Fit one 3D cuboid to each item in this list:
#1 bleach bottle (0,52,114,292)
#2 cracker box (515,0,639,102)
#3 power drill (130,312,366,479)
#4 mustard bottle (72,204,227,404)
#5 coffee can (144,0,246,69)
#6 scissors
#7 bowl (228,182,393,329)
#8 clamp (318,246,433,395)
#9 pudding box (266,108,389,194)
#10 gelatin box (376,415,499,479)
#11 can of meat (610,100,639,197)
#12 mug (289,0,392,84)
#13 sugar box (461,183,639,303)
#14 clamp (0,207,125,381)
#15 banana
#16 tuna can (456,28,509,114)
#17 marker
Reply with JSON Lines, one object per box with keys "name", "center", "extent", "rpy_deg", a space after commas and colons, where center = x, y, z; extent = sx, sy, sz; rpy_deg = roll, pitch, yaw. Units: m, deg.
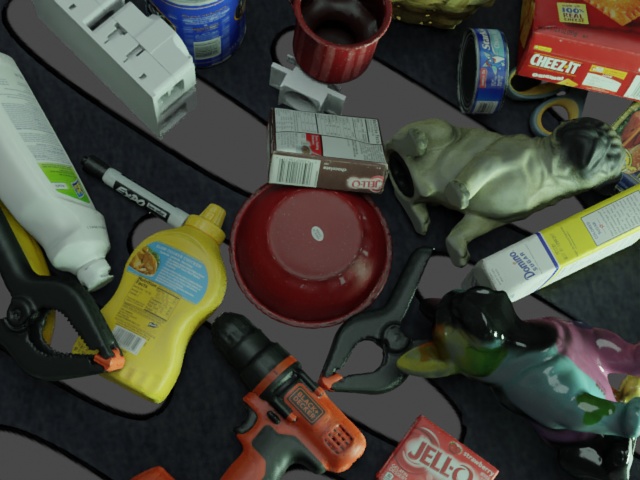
{"name": "bleach bottle", "center": [-0.273, -0.062, 1.001], "extent": [0.068, 0.102, 0.251], "rpy_deg": [-37, 78, 21]}
{"name": "cracker box", "center": [0.291, -0.248, 1.081], "extent": [0.164, 0.072, 0.213], "rpy_deg": [12, 58, -1]}
{"name": "power drill", "center": [-0.080, 0.181, 0.965], "extent": [0.187, 0.057, 0.184], "rpy_deg": [-43, 79, -13]}
{"name": "mustard bottle", "center": [-0.143, 0.049, 0.998], "extent": [0.096, 0.058, 0.191], "rpy_deg": [24, 73, 17]}
{"name": "coffee can", "center": [-0.122, -0.244, 1.042], "extent": [0.102, 0.140, 0.103], "rpy_deg": [1, 74, -4]}
{"name": "scissors", "center": [0.289, -0.158, 1.110], "extent": [0.201, 0.016, 0.096], "rpy_deg": [-8, 80, -11]}
{"name": "bowl", "center": [-0.007, 0.001, 1.024], "extent": [0.162, 0.055, 0.162], "rpy_deg": [1, 74, -4]}
{"name": "clamp", "center": [0.079, 0.099, 1.011], "extent": [0.171, 0.039, 0.120], "rpy_deg": [-41, 79, -13]}
{"name": "pudding box", "center": [0.006, -0.087, 1.032], "extent": [0.113, 0.039, 0.090], "rpy_deg": [7, 34, -8]}
{"name": "gelatin box", "center": [0.107, 0.216, 0.982], "extent": [0.089, 0.030, 0.073], "rpy_deg": [36, 75, 6]}
{"name": "can of meat", "center": [0.321, -0.082, 1.070], "extent": [0.084, 0.057, 0.102], "rpy_deg": [41, 75, 11]}
{"name": "mug", "center": [0.008, -0.211, 1.031], "extent": [0.117, 0.081, 0.093], "rpy_deg": [43, 70, 10]}
{"name": "sugar box", "center": [0.226, 0.011, 1.016], "extent": [0.176, 0.093, 0.048], "rpy_deg": [-22, 76, -10]}
{"name": "clamp", "center": [-0.263, 0.055, 0.955], "extent": [0.210, 0.036, 0.164], "rpy_deg": [19, 95, 17]}
{"name": "banana", "center": [-0.297, 0.017, 1.012], "extent": [0.070, 0.037, 0.198], "rpy_deg": [-41, 77, 10]}
{"name": "tuna can", "center": [0.162, -0.168, 1.068], "extent": [0.033, 0.086, 0.086], "rpy_deg": [1, 74, -5]}
{"name": "marker", "center": [-0.182, -0.048, 1.044], "extent": [0.121, 0.020, 0.020], "rpy_deg": [32, 74, 6]}
